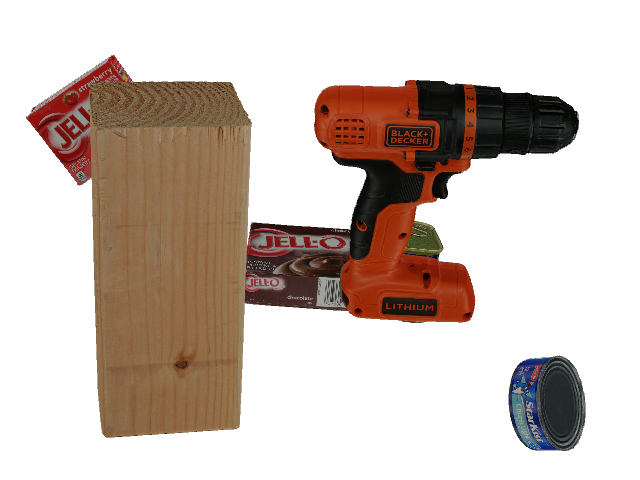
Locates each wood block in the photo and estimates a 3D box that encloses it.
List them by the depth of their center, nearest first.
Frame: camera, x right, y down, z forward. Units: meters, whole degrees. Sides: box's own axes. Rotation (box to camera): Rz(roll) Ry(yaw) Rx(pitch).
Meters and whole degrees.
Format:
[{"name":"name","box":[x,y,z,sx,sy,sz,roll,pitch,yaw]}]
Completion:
[{"name":"wood block","box":[-0.097,0.011,0.672,0.090,0.206,0.090,-2,25,-13]}]

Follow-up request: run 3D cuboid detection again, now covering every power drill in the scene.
[{"name":"power drill","box":[0.086,-0.028,0.785,0.184,0.188,0.057,3,33,2]}]

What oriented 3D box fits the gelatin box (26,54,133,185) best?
[{"name":"gelatin box","box":[-0.188,-0.100,0.893,0.089,0.073,0.030,-31,20,11]}]

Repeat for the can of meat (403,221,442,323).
[{"name":"can of meat","box":[0.093,0.032,1.148,0.057,0.084,0.102,6,18,-4]}]

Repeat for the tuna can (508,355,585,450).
[{"name":"tuna can","box":[0.207,0.149,0.977,0.034,0.086,0.085,-10,-7,40]}]

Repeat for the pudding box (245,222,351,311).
[{"name":"pudding box","box":[-0.011,0.022,0.946,0.113,0.039,0.090,6,30,-2]}]
